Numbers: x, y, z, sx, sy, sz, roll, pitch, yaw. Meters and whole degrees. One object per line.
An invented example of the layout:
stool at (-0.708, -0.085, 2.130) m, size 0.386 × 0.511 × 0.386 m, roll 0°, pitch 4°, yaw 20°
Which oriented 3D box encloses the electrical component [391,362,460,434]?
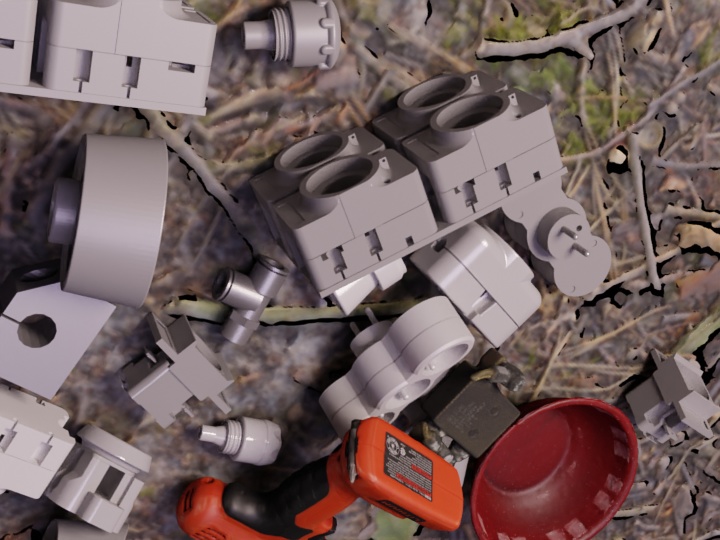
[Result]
electrical component at (0.054, 0.106, 0.857) m, size 0.079 × 0.043 × 0.077 m, roll -39°, pitch 122°, yaw -3°

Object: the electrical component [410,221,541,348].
electrical component at (0.092, 0.005, 0.821) m, size 0.059 × 0.053 × 0.095 m, roll -44°, pitch 122°, yaw 0°

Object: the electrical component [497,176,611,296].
electrical component at (0.150, -0.031, 0.818) m, size 0.052 × 0.073 × 0.138 m, roll -41°, pitch 122°, yaw -1°

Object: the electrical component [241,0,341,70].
electrical component at (-0.045, -0.153, 0.698) m, size 0.062 × 0.048 × 0.048 m, roll -5°, pitch 115°, yaw -13°

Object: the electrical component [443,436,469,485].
electrical component at (0.060, 0.164, 0.880) m, size 0.055 × 0.055 × 0.047 m, roll 7°, pitch 106°, yaw -25°

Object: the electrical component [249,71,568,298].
electrical component at (0.029, -0.068, 0.731) m, size 0.186 × 0.105 × 0.060 m, roll -27°, pitch 120°, yaw -10°

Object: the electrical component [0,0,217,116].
electrical component at (-0.185, -0.140, 0.608) m, size 0.186 × 0.105 × 0.060 m, roll 3°, pitch 111°, yaw -24°

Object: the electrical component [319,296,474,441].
electrical component at (0.017, 0.063, 0.807) m, size 0.052 × 0.073 × 0.138 m, roll -2°, pitch 143°, yaw -51°

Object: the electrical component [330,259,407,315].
electrical component at (0.000, 0.000, 0.785) m, size 0.055 × 0.045 × 0.045 m, roll -34°, pitch 121°, yaw -6°

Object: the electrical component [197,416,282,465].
electrical component at (-0.092, 0.127, 0.810) m, size 0.061 × 0.035 × 0.035 m, roll 14°, pitch 107°, yaw -25°

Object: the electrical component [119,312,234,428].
electrical component at (-0.132, 0.074, 0.765) m, size 0.064 × 0.042 × 0.081 m, roll -39°, pitch 121°, yaw -1°

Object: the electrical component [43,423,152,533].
electrical component at (-0.184, 0.145, 0.759) m, size 0.058 × 0.078 × 0.057 m, roll 37°, pitch 74°, yaw -31°

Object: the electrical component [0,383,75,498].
electrical component at (-0.249, 0.113, 0.727) m, size 0.089 × 0.050 × 0.055 m, roll 30°, pitch 99°, yaw -31°

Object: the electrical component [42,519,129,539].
electrical component at (-0.205, 0.227, 0.773) m, size 0.064 × 0.099 × 0.099 m, roll 16°, pitch 106°, yaw -21°

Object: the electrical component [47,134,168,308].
electrical component at (-0.161, -0.033, 0.669) m, size 0.060 × 0.108 × 0.108 m, roll 8°, pitch 109°, yaw -20°

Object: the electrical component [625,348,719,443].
electrical component at (0.270, 0.114, 0.939) m, size 0.042 × 0.081 × 0.064 m, roll 33°, pitch 120°, yaw -31°
